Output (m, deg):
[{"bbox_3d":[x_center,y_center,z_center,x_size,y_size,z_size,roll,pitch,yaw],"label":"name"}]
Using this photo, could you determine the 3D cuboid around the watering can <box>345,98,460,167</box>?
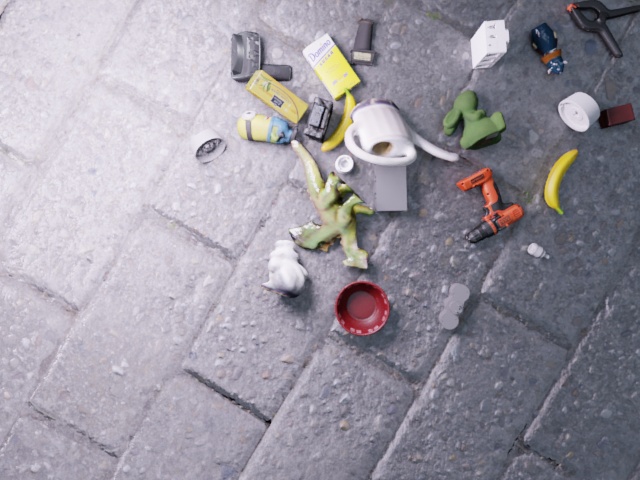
[{"bbox_3d":[0.222,-0.299,1.480,0.348,0.102,0.229,-2,57,-22],"label":"watering can"}]

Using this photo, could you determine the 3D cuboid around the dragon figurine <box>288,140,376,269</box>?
[{"bbox_3d":[0.005,-0.076,1.513,0.411,0.123,0.241,42,99,3],"label":"dragon figurine"}]

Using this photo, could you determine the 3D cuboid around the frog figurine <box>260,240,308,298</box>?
[{"bbox_3d":[-0.092,0.085,1.505,0.136,0.123,0.160,23,81,-32],"label":"frog figurine"}]
